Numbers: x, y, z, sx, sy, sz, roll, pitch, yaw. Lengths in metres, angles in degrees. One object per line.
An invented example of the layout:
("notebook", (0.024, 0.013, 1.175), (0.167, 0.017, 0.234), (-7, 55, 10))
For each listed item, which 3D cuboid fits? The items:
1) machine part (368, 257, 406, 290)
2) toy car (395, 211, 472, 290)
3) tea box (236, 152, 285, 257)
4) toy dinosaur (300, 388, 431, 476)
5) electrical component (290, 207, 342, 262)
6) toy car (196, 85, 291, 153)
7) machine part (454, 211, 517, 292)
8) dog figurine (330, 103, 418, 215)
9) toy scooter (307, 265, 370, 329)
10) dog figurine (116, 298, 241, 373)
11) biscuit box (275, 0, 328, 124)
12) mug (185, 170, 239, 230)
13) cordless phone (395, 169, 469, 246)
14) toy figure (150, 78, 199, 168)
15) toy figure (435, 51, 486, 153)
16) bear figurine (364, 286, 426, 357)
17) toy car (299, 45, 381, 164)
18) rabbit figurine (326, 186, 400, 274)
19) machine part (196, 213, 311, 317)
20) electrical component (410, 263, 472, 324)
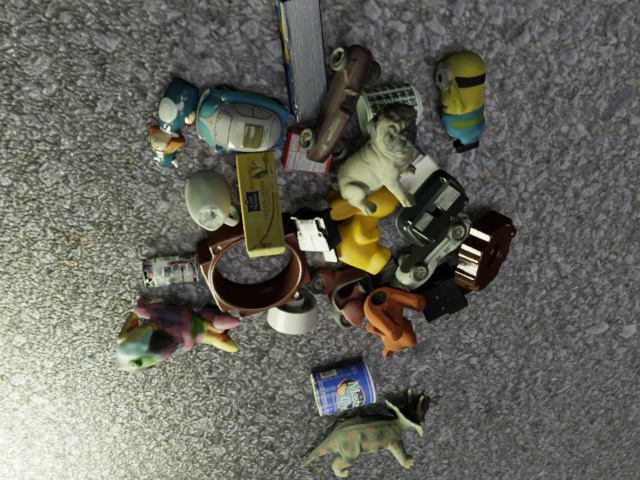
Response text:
("machine part", (0.163, 0.101, 1.220), (0.084, 0.039, 0.138), (-31, 124, 0))
("toy car", (0.242, 0.018, 1.147), (0.201, 0.074, 0.056), (-47, 119, 3))
("tea box", (-0.104, -0.060, 0.943), (0.068, 0.098, 0.169), (-8, 82, -6))
("toy dinosaur", (0.125, 0.527, 1.454), (0.405, 0.131, 0.192), (-14, 114, -1))
("electrical component", (-0.002, -0.003, 1.012), (0.048, 0.075, 0.119), (-40, 127, -44))
("toy car", (-0.126, -0.189, 0.903), (0.162, 0.103, 0.109), (7, 122, -18))
("machine part", (0.359, 0.026, 1.164), (0.179, 0.056, 0.179), (-32, 137, -36))
("dog figurine", (0.086, -0.149, 0.923), (0.172, 0.121, 0.190), (-13, 141, 9))
("toy scooter", (0.065, 0.107, 1.176), (0.135, 0.075, 0.183), (-34, 122, 4))
("dog figurine", (-0.274, 0.192, 1.078), (0.219, 0.192, 0.108), (6, 116, -2))
("biscuit box", (-0.027, -0.296, 0.884), (0.063, 0.059, 0.202), (-13, 125, -9))
("mug", (-0.192, -0.058, 0.968), (0.081, 0.107, 0.109), (-39, 123, 13))
("cordless phone", (0.223, -0.052, 1.077), (0.089, 0.184, 0.146), (39, 91, 11))
("toy figure", (-0.248, -0.190, 0.894), (0.058, 0.064, 0.154), (8, 118, -41))
("toy figure", (0.263, -0.253, 0.985), (0.089, 0.082, 0.179), (-28, 122, -11))
("bear figurine", (0.173, 0.191, 1.178), (0.120, 0.132, 0.195), (-45, 130, -18))
("toy car", (0.035, -0.220, 0.890), (0.089, 0.053, 0.202), (9, 110, -46))
("rabbit figurine", (0.083, -0.045, 1.060), (0.162, 0.122, 0.173), (27, 115, -12))
("machine part", (-0.129, 0.046, 1.071), (0.201, 0.087, 0.200), (-18, 126, -2))
("electrical component", (0.287, 0.121, 1.256), (0.134, 0.058, 0.114), (-31, 128, 6))
